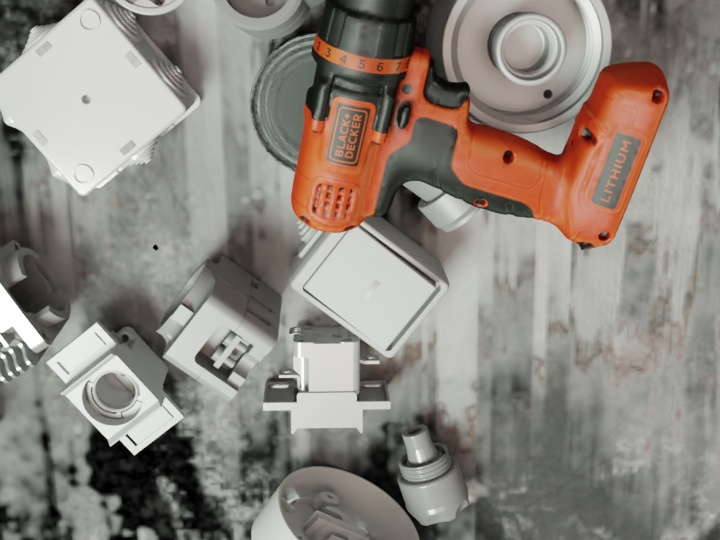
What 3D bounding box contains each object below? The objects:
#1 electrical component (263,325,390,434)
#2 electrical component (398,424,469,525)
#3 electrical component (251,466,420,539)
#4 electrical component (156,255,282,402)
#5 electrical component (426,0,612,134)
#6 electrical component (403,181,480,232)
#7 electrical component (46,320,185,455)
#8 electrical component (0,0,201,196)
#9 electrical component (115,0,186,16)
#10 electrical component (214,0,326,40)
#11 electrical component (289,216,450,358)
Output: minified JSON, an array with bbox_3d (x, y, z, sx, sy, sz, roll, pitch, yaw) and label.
[{"bbox_3d":[-0.022,0.069,0.696,0.081,0.042,0.063,-1,102,-3],"label":"electrical component"},{"bbox_3d":[0.045,0.134,0.716,0.043,0.043,0.062,-18,104,3],"label":"electrical component"},{"bbox_3d":[-0.018,0.175,0.699,0.099,0.099,0.064,38,108,-12],"label":"electrical component"},{"bbox_3d":[-0.086,0.031,0.657,0.056,0.089,0.050,36,102,-12],"label":"electrical component"},{"bbox_3d":[0.095,-0.132,0.633,0.108,0.060,0.108,-1,106,-2],"label":"electrical component"},{"bbox_3d":[0.048,-0.057,0.660,0.045,0.045,0.055,-41,104,9],"label":"electrical component"},{"bbox_3d":[-0.152,0.070,0.679,0.042,0.063,0.081,-37,105,7],"label":"electrical component"},{"bbox_3d":[-0.157,-0.104,0.637,0.100,0.048,0.099,-38,103,9],"label":"electrical component"},{"bbox_3d":[-0.118,-0.176,0.618,0.055,0.047,0.055,-1,106,-2],"label":"electrical component"},{"bbox_3d":[-0.015,-0.179,0.609,0.138,0.073,0.052,-29,92,6],"label":"electrical component"},{"bbox_3d":[0.000,0.000,0.666,0.096,0.061,0.061,36,101,-11],"label":"electrical component"}]
